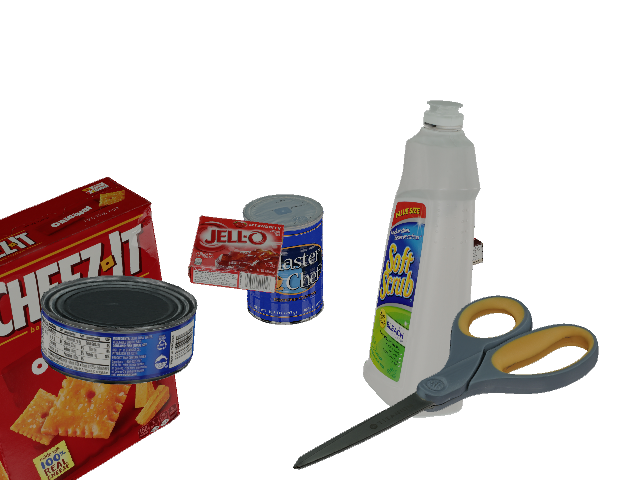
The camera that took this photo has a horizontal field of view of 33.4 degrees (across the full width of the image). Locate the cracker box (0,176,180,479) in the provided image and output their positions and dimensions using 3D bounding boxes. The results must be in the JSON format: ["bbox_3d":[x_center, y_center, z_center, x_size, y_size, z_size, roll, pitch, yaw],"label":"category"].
[{"bbox_3d":[-0.200,0.081,0.832,0.163,0.214,0.072,-28,39,-36],"label":"cracker box"}]

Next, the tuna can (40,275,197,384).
[{"bbox_3d":[-0.112,0.049,0.596,0.086,0.034,0.086,5,16,-2],"label":"tuna can"}]

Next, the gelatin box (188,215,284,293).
[{"bbox_3d":[-0.085,0.013,1.082,0.089,0.073,0.030,7,-45,-1],"label":"gelatin box"}]

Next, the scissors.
[{"bbox_3d":[0.065,0.076,0.622,0.201,0.016,0.096,-13,32,-16],"label":"scissors"}]

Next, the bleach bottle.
[{"bbox_3d":[0.086,0.011,0.870,0.068,0.251,0.103,-2,17,-19],"label":"bleach bottle"}]

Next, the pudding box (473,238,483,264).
[{"bbox_3d":[0.173,0.016,1.600,0.113,0.039,0.090,-18,26,-20],"label":"pudding box"}]

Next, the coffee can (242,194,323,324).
[{"bbox_3d":[-0.047,0.024,1.386,0.103,0.140,0.103,-1,26,0],"label":"coffee can"}]
